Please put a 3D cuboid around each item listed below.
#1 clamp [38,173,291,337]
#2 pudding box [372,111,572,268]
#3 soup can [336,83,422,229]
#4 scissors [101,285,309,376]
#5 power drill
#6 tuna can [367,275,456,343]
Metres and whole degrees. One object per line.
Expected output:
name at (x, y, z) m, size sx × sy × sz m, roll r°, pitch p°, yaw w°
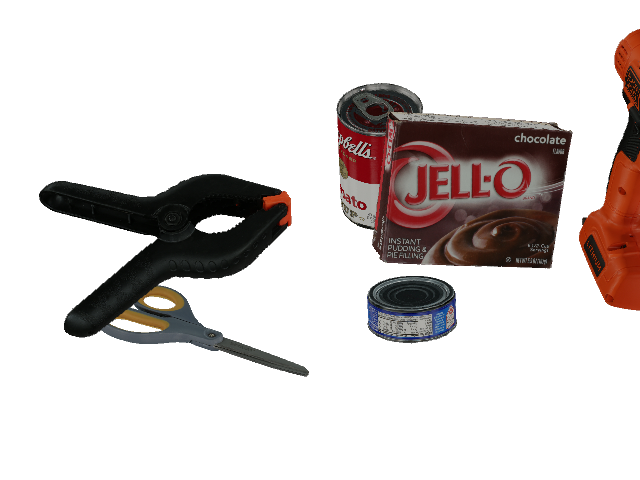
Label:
clamp at (-0.108, -0.011, 0.726) m, size 0.171 × 0.120 × 0.039 m, roll -19°, pitch -25°, yaw -17°
pudding box at (0.093, -0.032, 0.667) m, size 0.113 × 0.090 × 0.039 m, roll 2°, pitch 19°, yaw -10°
soup can at (0.048, -0.068, 0.871) m, size 0.068 × 0.102 × 0.068 m, roll -2°, pitch 43°, yaw 2°
scissors at (-0.103, 0.080, 0.984) m, size 0.202 × 0.016 × 0.096 m, roll 9°, pitch 29°, yaw 4°
power drill at (0.249, -0.042, 0.794) m, size 0.057 × 0.188 × 0.184 m, roll 3°, pitch 35°, yaw -3°
tuna can at (0.087, 0.064, 1.021) m, size 0.086 × 0.034 × 0.086 m, roll -4°, pitch 21°, yaw 1°
